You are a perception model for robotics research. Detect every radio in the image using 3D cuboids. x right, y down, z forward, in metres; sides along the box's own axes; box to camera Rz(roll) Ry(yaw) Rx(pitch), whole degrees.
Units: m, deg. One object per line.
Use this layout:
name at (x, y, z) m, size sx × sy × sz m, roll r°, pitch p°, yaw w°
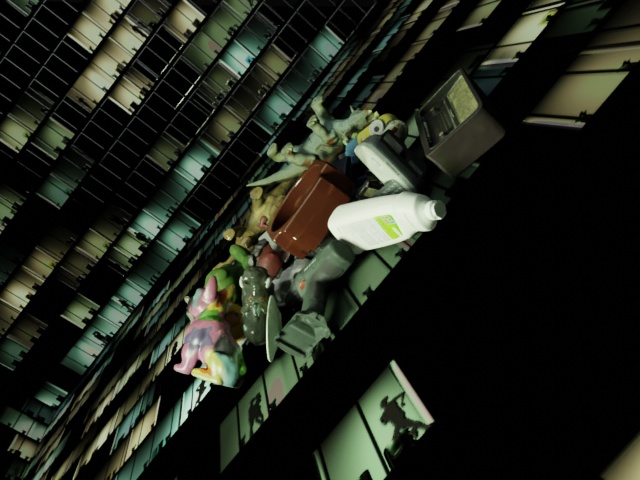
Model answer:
radio at (0.249, -0.216, 0.984) m, size 0.131 × 0.073 × 0.230 m, roll -43°, pitch 19°, yaw 26°

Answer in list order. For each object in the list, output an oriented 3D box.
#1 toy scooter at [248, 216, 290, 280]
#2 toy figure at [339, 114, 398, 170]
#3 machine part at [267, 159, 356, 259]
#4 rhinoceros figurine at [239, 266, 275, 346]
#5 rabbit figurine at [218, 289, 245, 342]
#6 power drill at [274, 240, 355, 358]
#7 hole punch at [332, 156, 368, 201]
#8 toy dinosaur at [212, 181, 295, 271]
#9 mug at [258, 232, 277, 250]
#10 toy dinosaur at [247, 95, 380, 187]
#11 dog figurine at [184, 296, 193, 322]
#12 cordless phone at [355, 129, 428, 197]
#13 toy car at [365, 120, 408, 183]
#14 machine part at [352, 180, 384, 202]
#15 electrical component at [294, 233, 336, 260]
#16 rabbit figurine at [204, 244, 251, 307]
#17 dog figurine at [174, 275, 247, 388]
toy scooter at (-0.125, 0.017, 1.352) m, size 0.075 × 0.135 × 0.184 m, roll 4°, pitch 56°, yaw 49°
toy figure at (0.125, -0.246, 1.336) m, size 0.180 × 0.082 × 0.089 m, roll -36°, pitch 26°, yaw 47°
machine part at (-0.021, -0.067, 1.146) m, size 0.201 × 0.087 × 0.201 m, roll -56°, pitch 16°, yaw 3°
rhinoceros figurine at (-0.137, 0.135, 1.132) m, size 0.112 × 0.073 × 0.190 m, roll -84°, pitch -1°, yaw -60°
rabbit figurine at (-0.229, 0.222, 1.314) m, size 0.173 × 0.122 × 0.162 m, roll 134°, pitch 158°, yaw -66°
power drill at (-0.020, 0.120, 1.017) m, size 0.232 × 0.086 × 0.207 m, roll -50°, pitch 9°, yaw 36°
hole punch at (0.054, -0.126, 1.276) m, size 0.142 × 0.092 × 0.116 m, roll -19°, pitch 41°, yaw 53°
toy dinosaur at (-0.152, -0.081, 1.570) m, size 0.471 × 0.105 × 0.198 m, roll -50°, pitch -8°, yaw -13°
mug at (-0.105, -0.010, 1.473) m, size 0.107 × 0.081 × 0.109 m, roll -45°, pitch 7°, yaw -10°
toy dinosaur at (-0.006, -0.244, 1.469) m, size 0.405 × 0.192 × 0.131 m, roll -40°, pitch 33°, yaw 25°
dog figurine at (-0.259, 0.173, 1.482) m, size 0.190 × 0.121 × 0.172 m, roll -33°, pitch 54°, yaw 4°
cordless phone at (0.101, -0.107, 1.030) m, size 0.184 × 0.146 × 0.089 m, roll -42°, pitch 7°, yaw 38°
toy car at (0.141, -0.180, 1.133) m, size 0.073 × 0.056 × 0.201 m, roll -55°, pitch -10°, yaw -17°
machine part at (0.089, -0.074, 1.126) m, size 0.139 × 0.084 × 0.039 m, roll -52°, pitch 49°, yaw 40°
electrical component at (-0.003, -0.004, 1.228) m, size 0.134 × 0.058 × 0.115 m, roll -44°, pitch 18°, yaw 22°
rabbit figurine at (-0.214, 0.087, 1.422) m, size 0.170 × 0.121 × 0.158 m, roll -29°, pitch -41°, yaw -36°
dog figurine at (-0.220, 0.192, 1.158) m, size 0.192 × 0.108 × 0.219 m, roll 5°, pitch 75°, yaw 34°
